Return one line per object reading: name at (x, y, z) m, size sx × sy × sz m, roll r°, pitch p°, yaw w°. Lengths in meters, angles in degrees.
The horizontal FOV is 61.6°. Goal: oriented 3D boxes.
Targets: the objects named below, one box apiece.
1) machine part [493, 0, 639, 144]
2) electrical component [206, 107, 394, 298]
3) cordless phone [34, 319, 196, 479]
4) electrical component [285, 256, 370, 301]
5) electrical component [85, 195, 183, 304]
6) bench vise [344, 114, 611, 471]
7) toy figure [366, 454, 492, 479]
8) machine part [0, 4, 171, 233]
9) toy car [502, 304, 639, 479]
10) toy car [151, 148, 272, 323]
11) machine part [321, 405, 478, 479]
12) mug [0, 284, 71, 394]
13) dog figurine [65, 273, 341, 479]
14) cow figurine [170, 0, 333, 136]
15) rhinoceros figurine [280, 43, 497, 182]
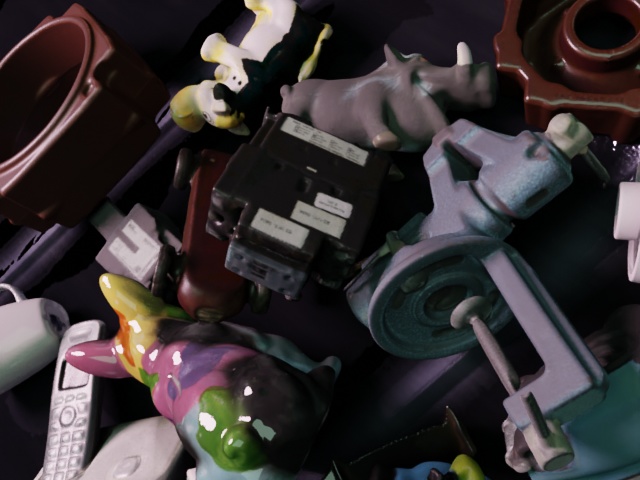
machine part at (0.229, -0.165, 0.433) m, size 0.180 × 0.056 × 0.179 m, roll -5°, pitch 75°, yaw 18°
electrical component at (-0.018, -0.026, 0.405) m, size 0.115 × 0.058 × 0.134 m, roll 24°, pitch 52°, yaw 2°
cordless phone at (-0.180, 0.154, 0.483) m, size 0.147 × 0.088 × 0.184 m, roll -16°, pitch 63°, yaw 15°
electrical component at (-0.002, -0.003, 0.478) m, size 0.078 × 0.045 × 0.102 m, roll -24°, pitch 68°, yaw 32°
electrical component at (-0.180, 0.005, 0.531) m, size 0.119 × 0.047 × 0.075 m, roll 35°, pitch 90°, yaw 23°
bench vise at (0.121, 0.028, 0.367) m, size 0.224 × 0.128 × 0.241 m, roll -35°, pitch 39°, yaw 16°
toy figure at (0.112, 0.192, 0.347) m, size 0.180 × 0.082 × 0.089 m, roll 21°, pitch 48°, yaw 2°
machine part at (-0.266, -0.126, 0.545) m, size 0.201 × 0.087 × 0.201 m, roll -46°, pitch 52°, yaw 5°
toy car at (0.206, 0.117, 0.351) m, size 0.161 × 0.109 × 0.103 m, roll -41°, pitch 86°, yaw 15°
toy car at (-0.087, -0.012, 0.454) m, size 0.089 × 0.053 × 0.202 m, roll 8°, pitch 38°, yaw -15°
machine part at (0.049, 0.174, 0.407) m, size 0.139 × 0.084 × 0.039 m, roll -26°, pitch 49°, yaw 2°
mug at (-0.312, 0.094, 0.544) m, size 0.107 × 0.080 × 0.110 m, roll -24°, pitch 63°, yaw 0°
dog figurine at (-0.103, 0.106, 0.419) m, size 0.219 × 0.191 × 0.108 m, roll 23°, pitch 92°, yaw 6°
cow figurine at (-0.066, -0.159, 0.525) m, size 0.098 × 0.068 × 0.167 m, roll 41°, pitch 93°, yaw 16°
rhinoceros figurine at (0.056, -0.114, 0.474) m, size 0.190 × 0.073 × 0.112 m, roll -3°, pitch 66°, yaw 20°
